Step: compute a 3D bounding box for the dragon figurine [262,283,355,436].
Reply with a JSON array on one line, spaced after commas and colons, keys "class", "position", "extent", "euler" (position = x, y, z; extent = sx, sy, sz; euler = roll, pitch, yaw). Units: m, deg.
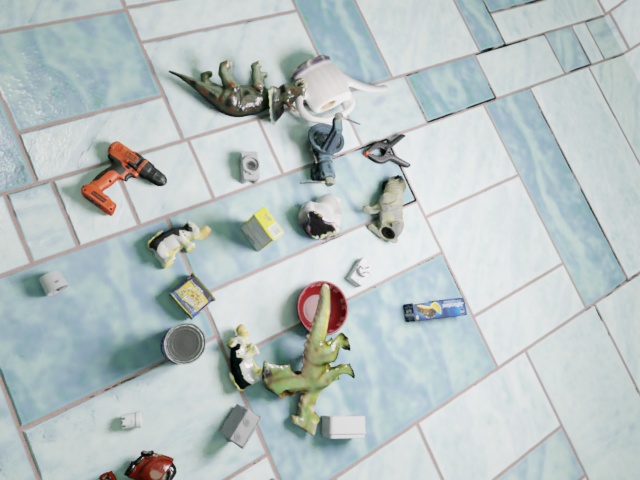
[{"class": "dragon figurine", "position": [-0.044, 0.339, 1.413], "extent": [0.244, 0.122, 0.406], "euler": [-18, 104, -24]}]

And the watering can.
[{"class": "watering can", "position": [0.050, -0.520, 1.727], "extent": [0.351, 0.103, 0.225], "euler": [-31, 87, -25]}]

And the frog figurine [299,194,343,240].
[{"class": "frog figurine", "position": [0.005, -0.081, 1.609], "extent": [0.137, 0.120, 0.163], "euler": [18, 35, -7]}]
